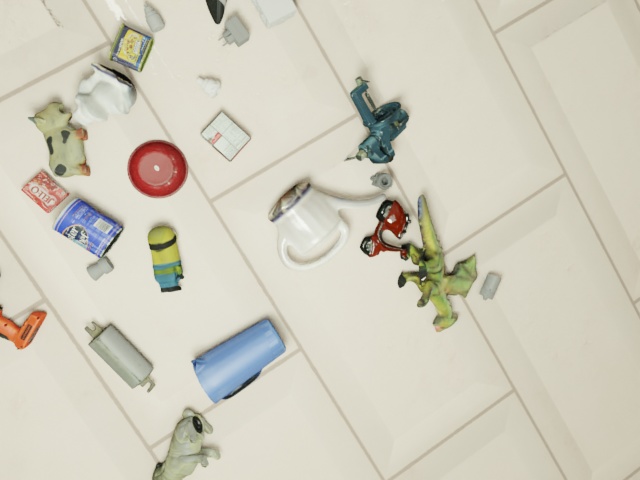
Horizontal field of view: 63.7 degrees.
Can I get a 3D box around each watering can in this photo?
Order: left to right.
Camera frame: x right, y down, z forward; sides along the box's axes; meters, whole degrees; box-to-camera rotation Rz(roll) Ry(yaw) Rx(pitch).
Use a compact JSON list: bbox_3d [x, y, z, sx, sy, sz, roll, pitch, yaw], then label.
[{"bbox_3d":[0.004,-0.073,1.448,0.349,0.104,0.223,-43,99,-7],"label":"watering can"}]

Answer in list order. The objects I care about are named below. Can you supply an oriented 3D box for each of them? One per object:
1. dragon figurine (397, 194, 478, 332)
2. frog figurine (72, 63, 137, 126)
[{"bbox_3d":[0.369,0.079,1.544,0.242,0.122,0.409,6,93,-28],"label":"dragon figurine"},{"bbox_3d":[-0.559,-0.363,1.335,0.136,0.125,0.158,27,104,-25],"label":"frog figurine"}]
